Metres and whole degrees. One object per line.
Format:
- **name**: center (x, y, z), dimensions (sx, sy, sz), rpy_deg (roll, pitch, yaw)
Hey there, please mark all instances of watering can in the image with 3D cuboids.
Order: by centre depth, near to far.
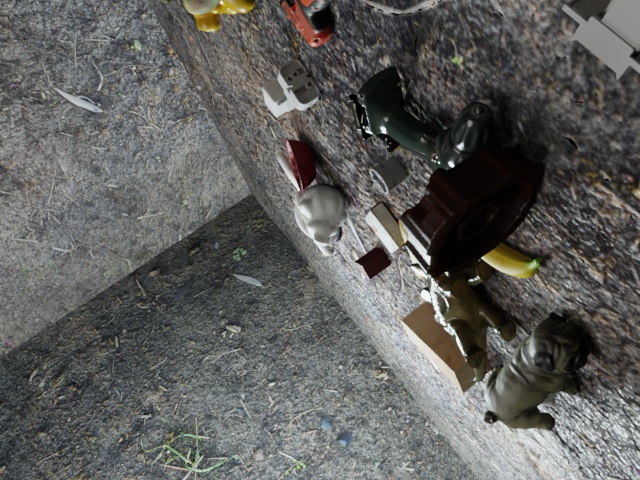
- **watering can**: center (-0.028, -0.105, 1.595), dimensions (0.352, 0.103, 0.222), rpy_deg (66, -168, 17)

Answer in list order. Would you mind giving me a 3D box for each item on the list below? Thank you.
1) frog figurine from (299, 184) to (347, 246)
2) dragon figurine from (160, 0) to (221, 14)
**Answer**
- **frog figurine**: center (0.004, -0.071, 1.418), dimensions (0.137, 0.163, 0.120), rpy_deg (25, 144, -15)
- **dragon figurine**: center (-0.255, -0.526, 0.906), dimensions (0.416, 0.244, 0.120), rpy_deg (49, 173, 28)
